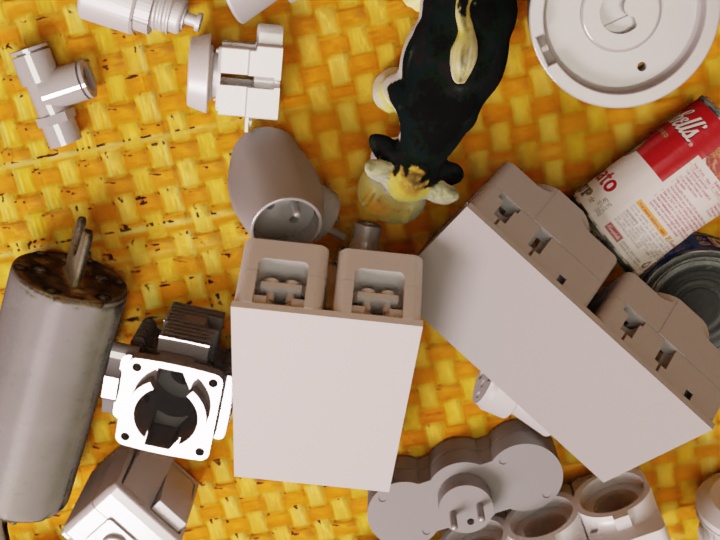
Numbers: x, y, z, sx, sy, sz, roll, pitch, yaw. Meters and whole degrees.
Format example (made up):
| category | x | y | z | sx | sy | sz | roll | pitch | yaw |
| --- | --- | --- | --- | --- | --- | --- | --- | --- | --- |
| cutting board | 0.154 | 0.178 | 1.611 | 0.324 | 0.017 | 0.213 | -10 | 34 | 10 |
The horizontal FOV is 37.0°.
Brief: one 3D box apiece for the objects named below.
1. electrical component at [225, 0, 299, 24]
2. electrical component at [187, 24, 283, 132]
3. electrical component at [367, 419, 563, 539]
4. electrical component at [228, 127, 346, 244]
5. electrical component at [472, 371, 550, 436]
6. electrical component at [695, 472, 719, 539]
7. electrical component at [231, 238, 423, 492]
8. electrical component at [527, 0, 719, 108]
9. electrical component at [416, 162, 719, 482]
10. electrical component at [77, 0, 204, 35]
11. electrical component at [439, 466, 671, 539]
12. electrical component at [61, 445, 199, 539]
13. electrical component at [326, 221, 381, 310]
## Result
| category | x | y | z | sx | sy | sz | roll | pitch | yaw |
| --- | --- | --- | --- | --- | --- | --- | --- | --- | --- |
| electrical component | -0.055 | -0.178 | 0.641 | 0.055 | 0.045 | 0.045 | -21 | 107 | 8 |
| electrical component | -0.078 | -0.119 | 0.662 | 0.055 | 0.048 | 0.066 | 3 | 109 | -8 |
| electrical component | 0.071 | 0.154 | 0.736 | 0.138 | 0.073 | 0.052 | -19 | 107 | 7 |
| electrical component | -0.040 | -0.042 | 0.673 | 0.079 | 0.077 | 0.043 | 30 | 116 | -35 |
| electrical component | 0.110 | 0.082 | 0.726 | 0.055 | 0.045 | 0.045 | 23 | 108 | -6 |
| electrical component | 0.272 | 0.176 | 0.738 | 0.080 | 0.080 | 0.051 | -7 | 114 | 3 |
| electrical component | -0.023 | 0.062 | 0.676 | 0.105 | 0.060 | 0.186 | 6 | 140 | -1 |
| electrical component | 0.150 | -0.154 | 0.636 | 0.108 | 0.060 | 0.108 | 0 | 109 | 1 |
| electrical component | 0.124 | 0.032 | 0.662 | 0.186 | 0.060 | 0.105 | 42 | 143 | 0 |
| electrical component | -0.134 | -0.162 | 0.651 | 0.078 | 0.040 | 0.040 | 17 | 108 | -5 |
| electrical component | 0.135 | 0.194 | 0.740 | 0.150 | 0.089 | 0.061 | -21 | 107 | 8 |
| electrical component | -0.153 | 0.162 | 0.732 | 0.061 | 0.096 | 0.061 | -42 | 103 | 13 |
| electrical component | 0.000 | 0.000 | 0.702 | 0.048 | 0.048 | 0.062 | 10 | 102 | -2 |
